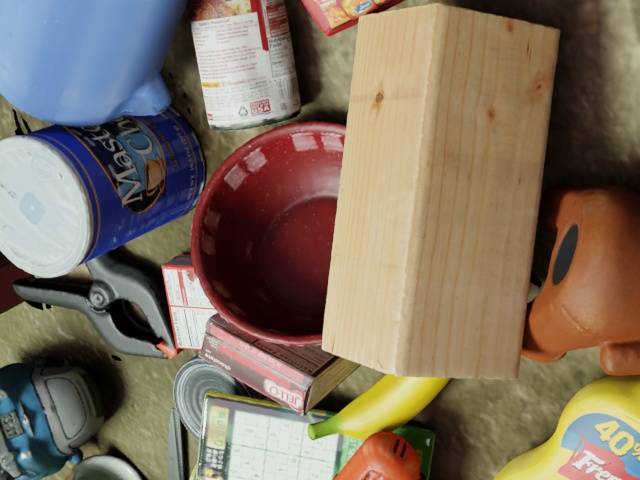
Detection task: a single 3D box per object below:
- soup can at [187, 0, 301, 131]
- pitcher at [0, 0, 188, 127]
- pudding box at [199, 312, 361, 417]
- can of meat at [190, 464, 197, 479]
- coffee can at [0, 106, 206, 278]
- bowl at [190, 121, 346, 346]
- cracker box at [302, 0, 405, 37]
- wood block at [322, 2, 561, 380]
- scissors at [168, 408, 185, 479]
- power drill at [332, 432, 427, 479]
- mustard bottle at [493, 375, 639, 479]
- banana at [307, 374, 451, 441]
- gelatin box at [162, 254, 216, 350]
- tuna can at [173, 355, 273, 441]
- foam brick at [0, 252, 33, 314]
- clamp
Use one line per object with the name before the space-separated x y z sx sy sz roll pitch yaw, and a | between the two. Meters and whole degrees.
soup can | -0.053 -0.132 0.739 0.069 0.068 0.102 0 108 31
pitcher | -0.145 -0.179 0.654 0.243 0.149 0.145 143 124 -64
pudding box | -0.018 0.069 0.765 0.090 0.113 0.039 28 123 20
can of meat | -0.063 0.232 0.888 0.084 0.057 0.102 20 117 21
coffee can | -0.167 -0.043 0.796 0.103 0.140 0.103 11 113 27
bowl | -0.005 0.001 0.740 0.162 0.055 0.162 -4 71 11
cracker box | 0.019 -0.244 0.609 0.164 0.072 0.213 -19 121 34
wood block | 0.069 -0.027 0.637 0.091 0.090 0.206 11 96 61
scissors | -0.112 0.248 0.948 0.096 0.016 0.202 27 120 18
power drill | 0.066 0.250 0.782 0.187 0.057 0.185 32 118 -2
mustard bottle | 0.195 0.144 0.699 0.096 0.058 0.192 41 123 10
banana | 0.072 0.079 0.745 0.198 0.069 0.037 -54 53 22
gelatin box | -0.078 0.051 0.846 0.089 0.030 0.073 2 110 30
tuna can | -0.077 0.129 0.871 0.086 0.033 0.086 11 113 28
foam brick | -0.300 0.034 0.944 0.053 0.078 0.051 22 119 24
clamp | -0.187 0.048 0.904 0.171 0.039 0.120 46 126 9
